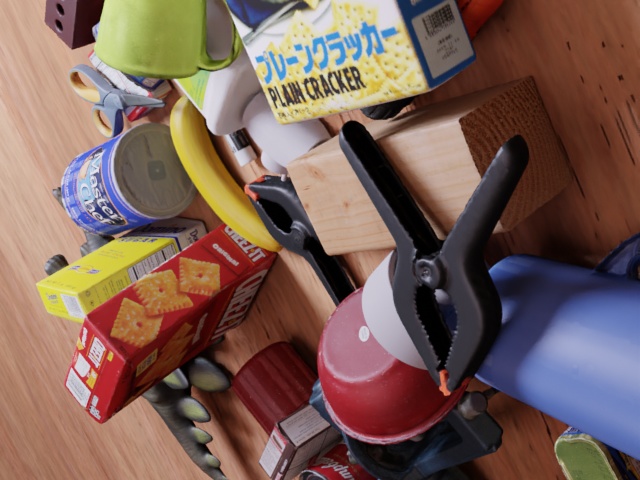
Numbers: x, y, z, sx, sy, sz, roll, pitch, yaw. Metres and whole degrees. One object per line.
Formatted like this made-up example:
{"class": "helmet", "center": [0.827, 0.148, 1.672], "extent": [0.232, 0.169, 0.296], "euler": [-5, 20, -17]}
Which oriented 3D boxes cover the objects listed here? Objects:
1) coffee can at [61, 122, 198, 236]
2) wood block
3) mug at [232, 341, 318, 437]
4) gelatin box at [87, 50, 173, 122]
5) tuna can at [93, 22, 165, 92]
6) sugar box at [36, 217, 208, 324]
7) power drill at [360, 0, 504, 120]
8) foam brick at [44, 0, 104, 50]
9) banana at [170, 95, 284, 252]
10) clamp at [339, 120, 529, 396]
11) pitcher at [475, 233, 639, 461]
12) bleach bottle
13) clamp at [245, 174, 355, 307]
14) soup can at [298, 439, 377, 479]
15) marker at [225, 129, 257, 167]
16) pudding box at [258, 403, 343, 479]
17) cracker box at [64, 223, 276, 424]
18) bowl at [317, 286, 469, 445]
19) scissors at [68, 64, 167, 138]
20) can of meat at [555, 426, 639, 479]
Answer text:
{"class": "coffee can", "center": [-0.210, -0.064, 1.172], "extent": [0.141, 0.102, 0.103], "euler": [-13, 106, 53]}
{"class": "wood block", "center": [0.080, -0.053, 0.846], "extent": [0.207, 0.090, 0.090], "euler": [-9, 109, 52]}
{"class": "mug", "center": [-0.039, 0.168, 1.173], "extent": [0.081, 0.093, 0.117], "euler": [48, 180, 21]}
{"class": "gelatin box", "center": [-0.202, -0.179, 1.137], "extent": [0.089, 0.030, 0.073], "euler": [58, 146, -3]}
{"class": "tuna can", "center": [-0.182, -0.190, 1.057], "extent": [0.034, 0.086, 0.086], "euler": [-39, 83, 15]}
{"class": "sugar box", "center": [-0.215, 0.029, 1.186], "extent": [0.094, 0.176, 0.048], "euler": [8, 125, 46]}
{"class": "power drill", "center": [0.038, -0.200, 0.813], "extent": [0.187, 0.057, 0.185], "euler": [50, 141, 5]}
{"class": "foam brick", "center": [-0.253, -0.250, 1.123], "extent": [0.053, 0.051, 0.078], "euler": [44, 143, 18]}
{"class": "banana", "center": [-0.104, -0.068, 1.099], "extent": [0.070, 0.037, 0.198], "euler": [-21, 100, 55]}
{"class": "clamp", "center": [0.093, 0.013, 0.761], "extent": [0.165, 0.036, 0.210], "euler": [3, 111, 50]}
{"class": "pitcher", "center": [0.226, 0.078, 0.756], "extent": [0.243, 0.149, 0.145], "euler": [20, 146, 45]}
{"class": "bleach bottle", "center": [-0.145, -0.219, 1.012], "extent": [0.251, 0.068, 0.103], "euler": [47, 143, 18]}
{"class": "clamp", "center": [-0.007, 0.001, 1.036], "extent": [0.172, 0.039, 0.120], "euler": [37, 134, 33]}
{"class": "soup can", "center": [0.036, 0.241, 1.114], "extent": [0.069, 0.102, 0.068], "euler": [30, 137, 33]}
{"class": "marker", "center": [-0.099, -0.130, 1.061], "extent": [0.020, 0.020, 0.121], "euler": [-21, 99, 54]}
{"class": "pudding box", "center": [-0.004, 0.200, 1.122], "extent": [0.039, 0.113, 0.090], "euler": [46, 143, 21]}
{"class": "cracker box", "center": [-0.158, 0.086, 1.130], "extent": [0.072, 0.213, 0.164], "euler": [47, 144, 12]}
{"class": "bowl", "center": [0.054, 0.092, 0.927], "extent": [0.162, 0.162, 0.055], "euler": [14, 162, 44]}
{"class": "scissors", "center": [-0.207, -0.134, 1.134], "extent": [0.202, 0.016, 0.096], "euler": [29, 145, 42]}
{"class": "can of meat", "center": [0.240, 0.173, 0.834], "extent": [0.058, 0.083, 0.102], "euler": [-24, 98, 54]}
